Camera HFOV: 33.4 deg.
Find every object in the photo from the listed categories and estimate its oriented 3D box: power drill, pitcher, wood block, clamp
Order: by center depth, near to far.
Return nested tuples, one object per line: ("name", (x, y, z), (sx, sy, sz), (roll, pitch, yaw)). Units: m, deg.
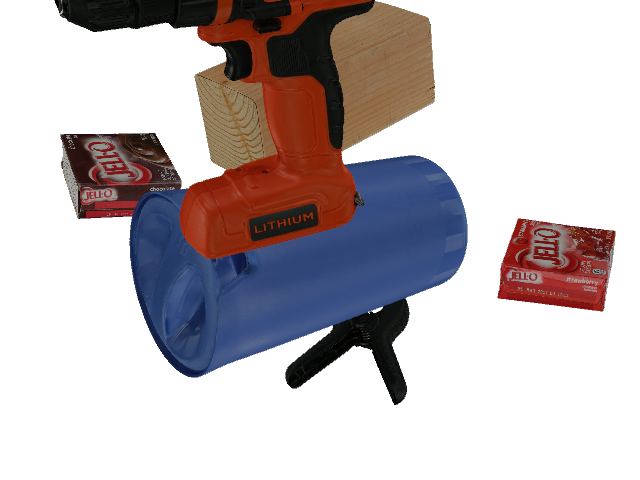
("power drill", (-0.044, -0.083, 0.580), (0.184, 0.188, 0.057), (-13, 39, -19))
("pitcher", (-0.017, 0.009, 0.812), (0.242, 0.145, 0.149), (-14, 39, -32))
("wood block", (0.000, -0.138, 0.977), (0.205, 0.091, 0.090), (-30, 39, -30))
("clamp", (0.052, 0.096, 1.071), (0.120, 0.039, 0.171), (17, 50, 19))

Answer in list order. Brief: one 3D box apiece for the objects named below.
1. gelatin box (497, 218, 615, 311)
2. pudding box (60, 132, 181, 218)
("gelatin box", (0.171, 0.016, 0.767), (0.073, 0.030, 0.089), (8, 25, 16))
("pudding box", (-0.182, -0.060, 0.958), (0.089, 0.039, 0.114), (-2, 27, -21))
